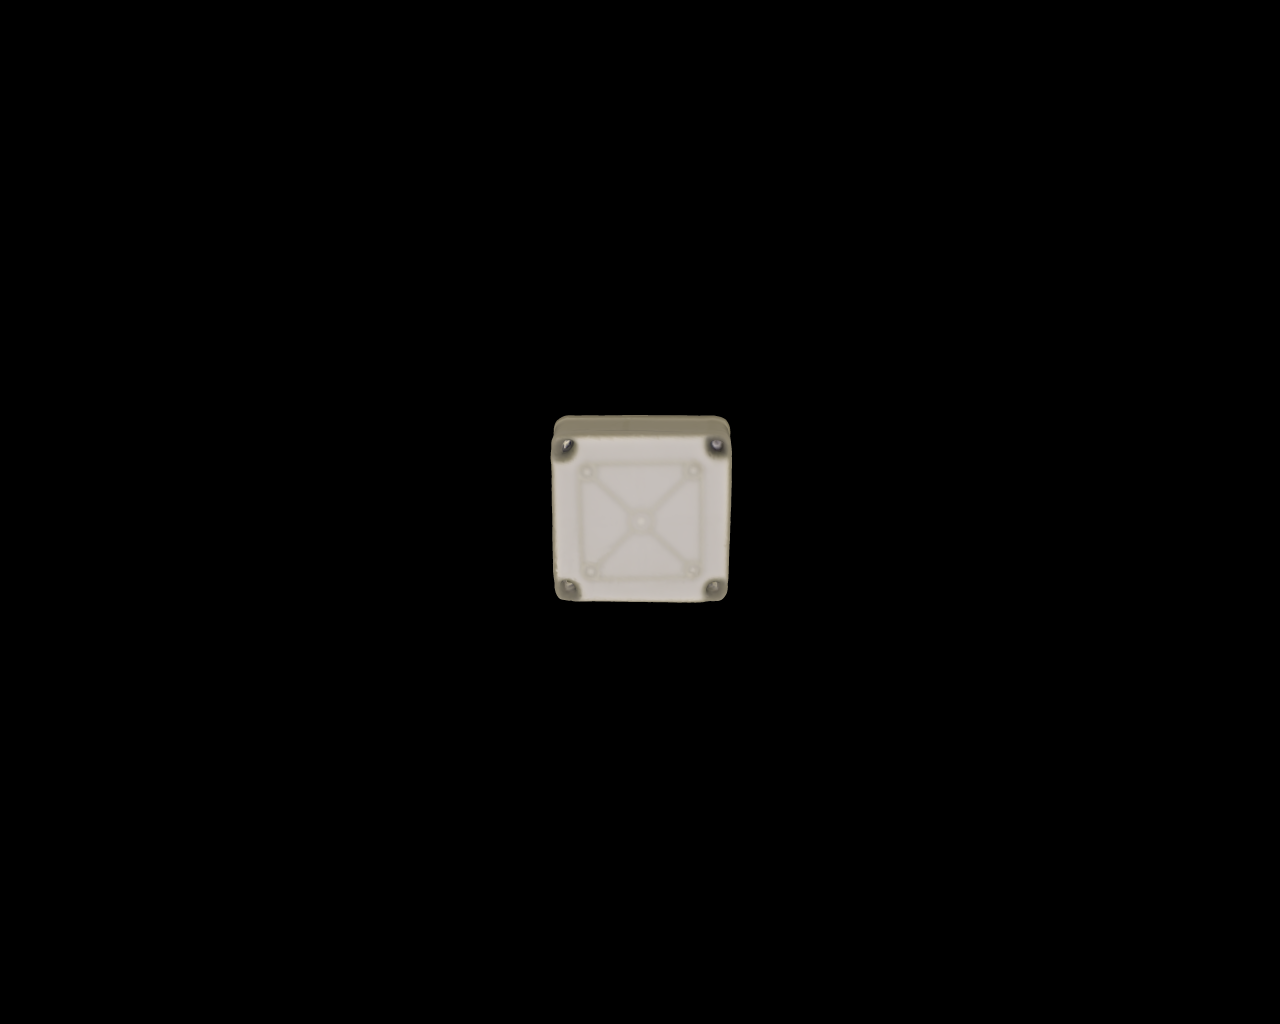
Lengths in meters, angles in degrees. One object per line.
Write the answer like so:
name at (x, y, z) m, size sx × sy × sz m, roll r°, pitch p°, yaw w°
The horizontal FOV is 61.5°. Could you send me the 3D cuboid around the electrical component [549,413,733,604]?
electrical component at (0.001, -0.003, 0.650) m, size 0.109 × 0.108 × 0.056 m, roll 0°, pitch 17°, yaw 0°
